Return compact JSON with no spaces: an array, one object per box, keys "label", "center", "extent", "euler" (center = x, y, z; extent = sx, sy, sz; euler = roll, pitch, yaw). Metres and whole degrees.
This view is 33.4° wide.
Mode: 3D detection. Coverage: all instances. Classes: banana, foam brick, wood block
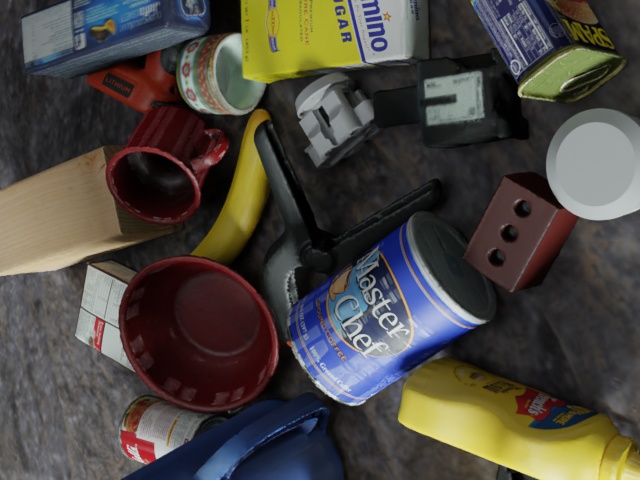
[{"label":"banana","center":[-0.086,-0.030,1.022],"extent":[0.070,0.037,0.198],"euler":[46,118,24]},{"label":"foam brick","center":[0.157,-0.007,0.827],"extent":[0.053,0.051,0.078],"euler":[36,114,30]},{"label":"wood block","center":[-0.252,-0.029,1.118],"extent":[0.207,0.090,0.091],"euler":[-16,84,37]}]

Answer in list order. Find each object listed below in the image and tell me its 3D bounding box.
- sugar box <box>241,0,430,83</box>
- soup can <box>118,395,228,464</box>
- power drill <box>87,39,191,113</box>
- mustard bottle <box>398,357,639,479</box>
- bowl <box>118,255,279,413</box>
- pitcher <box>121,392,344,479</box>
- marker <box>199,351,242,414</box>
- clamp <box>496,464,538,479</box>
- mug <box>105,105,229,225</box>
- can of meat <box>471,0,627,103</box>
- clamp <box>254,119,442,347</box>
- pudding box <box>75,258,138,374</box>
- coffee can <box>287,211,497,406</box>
[{"label":"sugar box","center":[0.010,-0.193,0.931],"extent":[0.177,0.048,0.093],"euler":[-2,91,39]},{"label":"soup can","center":[-0.142,0.197,1.063],"extent":[0.102,0.068,0.068],"euler":[7,98,37]},{"label":"power drill","center":[-0.171,-0.231,1.061],"extent":[0.185,0.057,0.188],"euler":[31,111,32]},{"label":"mustard bottle","center":[0.161,0.145,0.807],"extent":[0.192,0.096,0.058],"euler":[18,103,36]},{"label":"bowl","center":[-0.108,0.081,1.015],"extent":[0.162,0.055,0.162],"euler":[6,112,15]},{"label":"pitcher","center":[-0.091,0.224,0.915],"extent":[0.145,0.242,0.149],"euler":[-6,96,35]},{"label":"marker","center":[-0.114,0.120,1.067],"extent":[0.020,0.020,0.121],"euler":[-50,64,29]},{"label":"clamp","center":[0.190,0.239,0.828],"extent":[0.120,0.039,0.171],"euler":[-19,82,34]},{"label":"mug","center":[-0.137,-0.078,1.015],"extent":[0.117,0.081,0.093],"euler":[-17,124,29]},{"label":"can of meat","center":[0.166,-0.152,0.780],"extent":[0.058,0.101,0.084],"euler":[-38,68,34]},{"label":"clamp","center":[-0.006,0.001,0.932],"extent":[0.164,0.036,0.210],"euler":[26,122,4]},{"label":"pudding box","center":[-0.204,0.080,1.121],"extent":[0.114,0.039,0.090],"euler":[23,107,32]},{"label":"coffee can","center":[0.057,0.057,0.868],"extent":[0.140,0.102,0.103],"euler":[-37,71,27]}]
